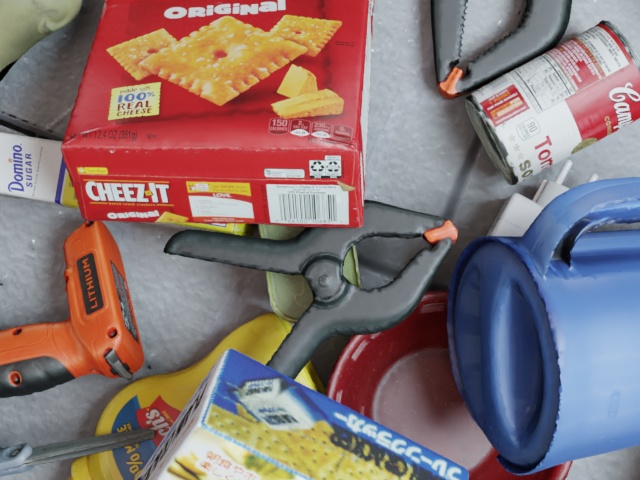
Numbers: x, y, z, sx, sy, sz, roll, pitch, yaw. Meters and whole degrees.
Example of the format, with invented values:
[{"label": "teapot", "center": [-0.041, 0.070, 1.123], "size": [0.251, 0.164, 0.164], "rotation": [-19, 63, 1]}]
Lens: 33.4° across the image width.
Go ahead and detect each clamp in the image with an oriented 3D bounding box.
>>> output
[{"label": "clamp", "center": [-0.006, 0.018, 0.629], "size": [0.171, 0.039, 0.120], "rotation": [-31, 91, 0]}, {"label": "clamp", "center": [0.146, -0.184, 0.707], "size": [0.164, 0.036, 0.210], "rotation": [24, 92, 6]}]

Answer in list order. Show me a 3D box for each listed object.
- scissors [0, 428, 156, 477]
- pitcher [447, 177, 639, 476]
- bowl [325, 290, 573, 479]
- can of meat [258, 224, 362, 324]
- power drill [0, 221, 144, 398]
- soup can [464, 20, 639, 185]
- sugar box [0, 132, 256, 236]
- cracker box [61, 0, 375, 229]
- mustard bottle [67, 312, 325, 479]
[{"label": "scissors", "center": [-0.204, 0.136, 0.707], "size": [0.201, 0.096, 0.016], "rotation": [-19, 114, -1]}, {"label": "pitcher", "center": [0.207, 0.043, 0.616], "size": [0.242, 0.149, 0.145], "rotation": [-7, 81, -17]}, {"label": "bowl", "center": [0.080, 0.114, 0.689], "size": [0.162, 0.055, 0.162], "rotation": [0, 84, -3]}, {"label": "can of meat", "center": [-0.005, 0.001, 0.691], "size": [0.057, 0.084, 0.102], "rotation": [-9, 88, 4]}, {"label": "power drill", "center": [-0.221, 0.052, 0.709], "size": [0.187, 0.057, 0.184], "rotation": [-20, 65, 0]}, {"label": "soup can", "center": [0.153, -0.088, 0.689], "size": [0.102, 0.068, 0.068], "rotation": [-28, 86, 4]}, {"label": "sugar box", "center": [-0.130, -0.036, 0.699], "size": [0.176, 0.093, 0.048], "rotation": [12, 89, 5]}, {"label": "cracker box", "center": [-0.051, -0.109, 0.649], "size": [0.164, 0.072, 0.213], "rotation": [1, 51, 4]}, {"label": "mustard bottle", "center": [-0.090, 0.131, 0.708], "size": [0.191, 0.058, 0.096], "rotation": [-28, 86, 4]}]
